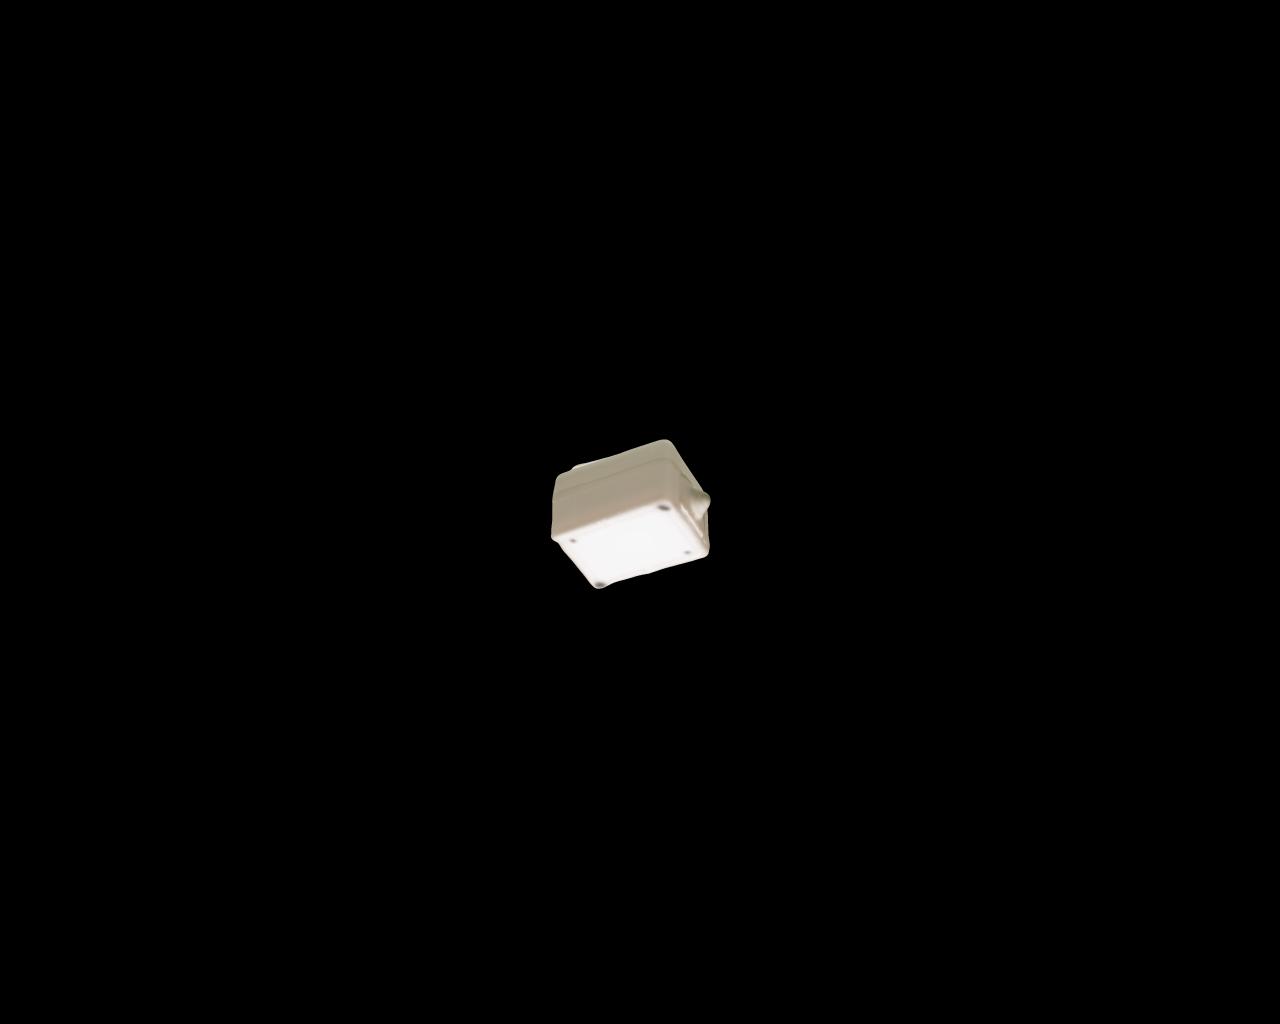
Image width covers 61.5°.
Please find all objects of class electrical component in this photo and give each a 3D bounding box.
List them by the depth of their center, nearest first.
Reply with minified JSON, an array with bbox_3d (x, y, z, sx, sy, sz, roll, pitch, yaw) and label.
[{"bbox_3d":[0.001,-0.003,0.650,0.096,0.061,0.061,-18,-44,19],"label":"electrical component"}]
